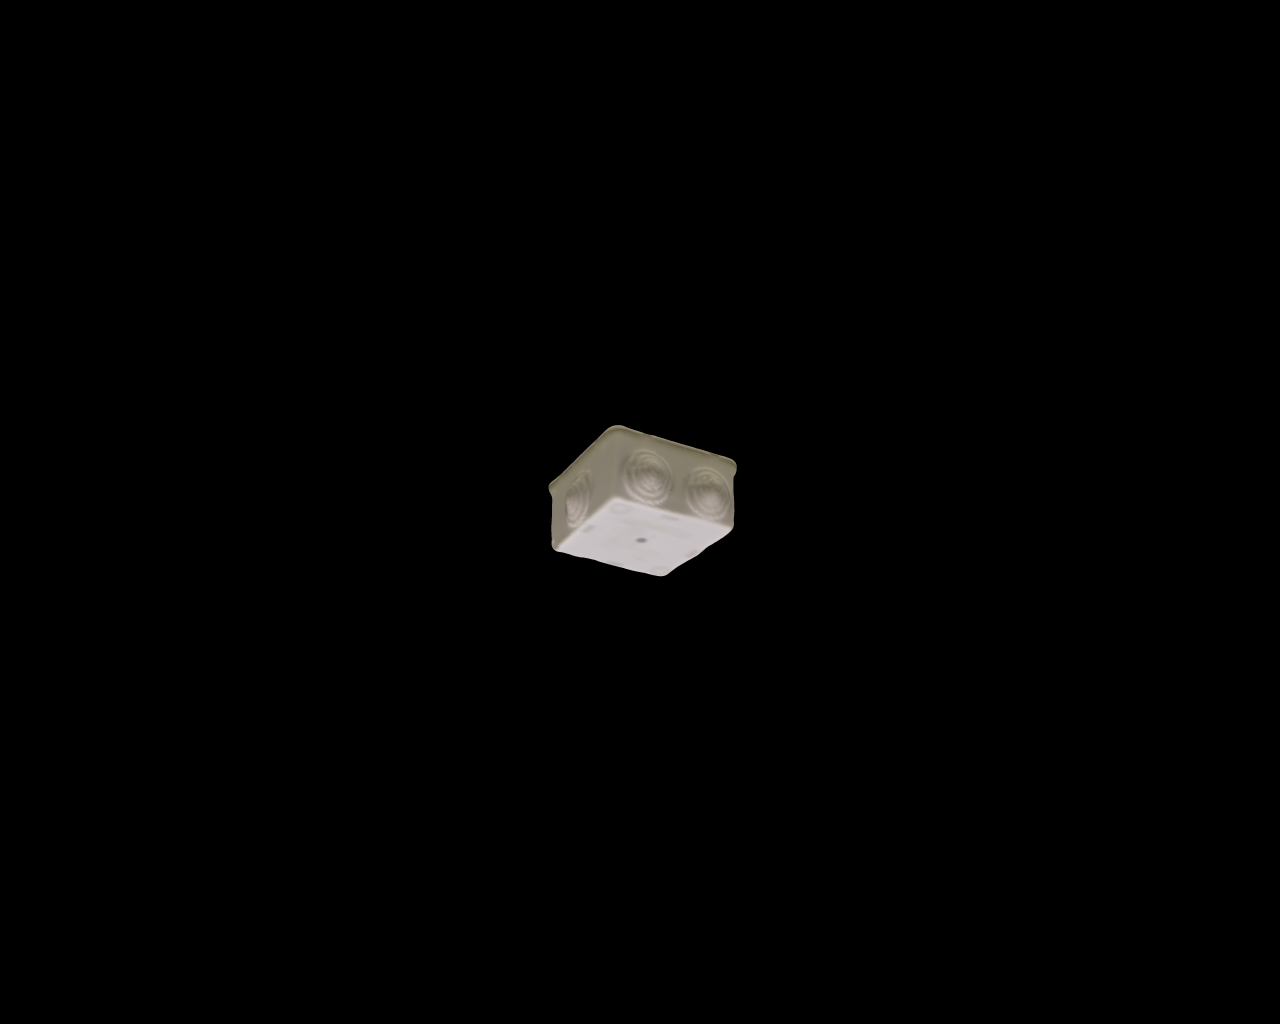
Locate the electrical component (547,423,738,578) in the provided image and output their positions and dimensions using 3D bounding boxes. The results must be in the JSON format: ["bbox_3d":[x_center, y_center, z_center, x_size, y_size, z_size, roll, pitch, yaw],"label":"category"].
[{"bbox_3d":[0.001,-0.003,0.650,0.100,0.048,0.099,15,-32,-27],"label":"electrical component"}]
